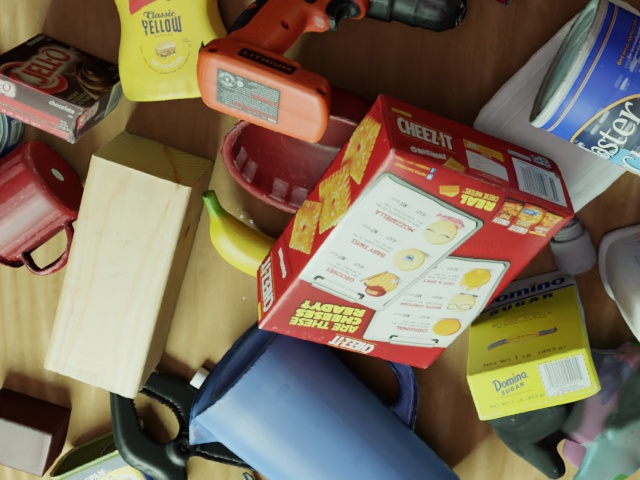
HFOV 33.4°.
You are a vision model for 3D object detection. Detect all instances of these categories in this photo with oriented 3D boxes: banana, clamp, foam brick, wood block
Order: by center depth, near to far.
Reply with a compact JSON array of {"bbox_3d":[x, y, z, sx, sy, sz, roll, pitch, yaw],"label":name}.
[{"bbox_3d":[-0.014,0.013,0.939,0.197,0.037,0.070,14,134,-3],"label":"banana"},{"bbox_3d":[-0.169,0.022,0.948,0.090,0.090,0.206,19,110,2],"label":"wood block"},{"bbox_3d":[-0.132,0.206,0.994,0.210,0.164,0.036,44,151,0],"label":"clamp"},{"bbox_3d":[-0.292,0.188,1.045,0.078,0.053,0.051,17,110,5],"label":"foam brick"}]

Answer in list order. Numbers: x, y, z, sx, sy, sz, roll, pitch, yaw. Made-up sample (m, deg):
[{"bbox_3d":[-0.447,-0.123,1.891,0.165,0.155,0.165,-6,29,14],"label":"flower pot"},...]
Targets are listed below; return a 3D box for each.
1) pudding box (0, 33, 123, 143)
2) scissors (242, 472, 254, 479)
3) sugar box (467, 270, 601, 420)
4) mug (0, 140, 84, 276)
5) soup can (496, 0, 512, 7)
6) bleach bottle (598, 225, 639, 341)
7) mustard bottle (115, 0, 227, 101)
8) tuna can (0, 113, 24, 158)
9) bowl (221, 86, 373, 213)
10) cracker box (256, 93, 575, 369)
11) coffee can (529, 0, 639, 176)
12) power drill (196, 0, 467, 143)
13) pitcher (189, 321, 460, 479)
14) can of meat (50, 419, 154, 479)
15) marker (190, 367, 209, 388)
[{"bbox_3d":[-0.221,-0.129,0.893,0.090,0.113,0.039,23,115,1],"label":"pudding box"},{"bbox_3d":[-0.015,0.317,1.063,0.096,0.016,0.202,-6,108,10],"label":"scissors"},{"bbox_3d":[0.170,0.079,0.866,0.093,0.176,0.048,-15,107,13],"label":"sugar box"},{"bbox_3d":[-0.256,-0.025,0.943,0.081,0.093,0.117,-33,77,13],"label":"mug"},{"bbox_3d":[0.115,-0.234,0.827,0.102,0.068,0.069,26,111,1],"label":"soup can"},{"bbox_3d":[0.273,0.054,0.800,0.103,0.250,0.068,-11,107,13],"label":"bleach bottle"},{"bbox_3d":[-0.128,-0.214,0.878,0.096,0.058,0.191,-3,108,12],"label":"mustard bottle"},{"bbox_3d":[-0.312,-0.108,0.957,0.086,0.033,0.086,3,109,8],"label":"tuna can"},{"bbox_3d":[0.003,-0.079,0.880,0.162,0.055,0.162,10,152,5],"label":"bowl"},{"bbox_3d":[0.067,0.002,0.843,0.164,0.072,0.214,17,133,-23],"label":"cracker box"},{"bbox_3d":[0.237,-0.099,0.767,0.140,0.102,0.103,26,111,0],"label":"coffee can"},{"bbox_3d":[0.004,-0.159,0.812,0.184,0.187,0.057,19,141,11],"label":"power drill"},{"bbox_3d":[0.017,0.173,0.956,0.242,0.144,0.149,42,135,-10],"label":"pitcher"},{"bbox_3d":[-0.197,0.236,1.044,0.102,0.057,0.084,-26,104,16],"label":"can of meat"},{"bbox_3d":[-0.069,0.162,1.017,0.121,0.020,0.020,34,110,-3],"label":"marker"}]
